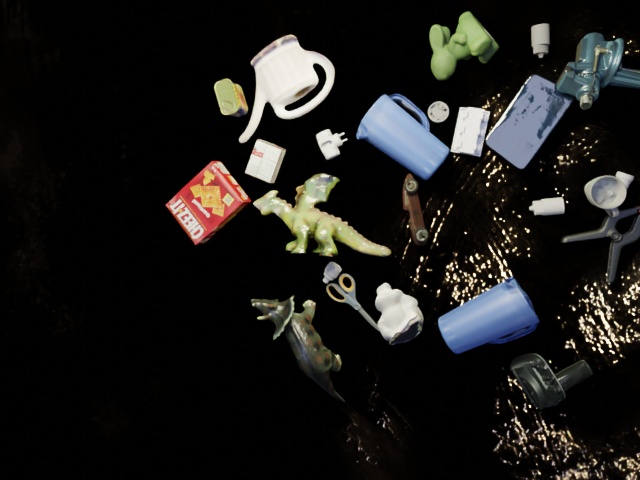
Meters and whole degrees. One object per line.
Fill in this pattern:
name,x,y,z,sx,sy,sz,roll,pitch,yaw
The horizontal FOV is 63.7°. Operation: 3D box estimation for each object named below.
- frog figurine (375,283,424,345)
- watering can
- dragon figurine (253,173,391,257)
frog figurine,0.213,0.208,1.465,0.135,0.122,0.162,-54,45,20
watering can,-0.129,-0.444,1.493,0.346,0.104,0.225,-28,86,13
dragon figurine,0.005,-0.075,1.490,0.410,0.122,0.244,2,86,13
